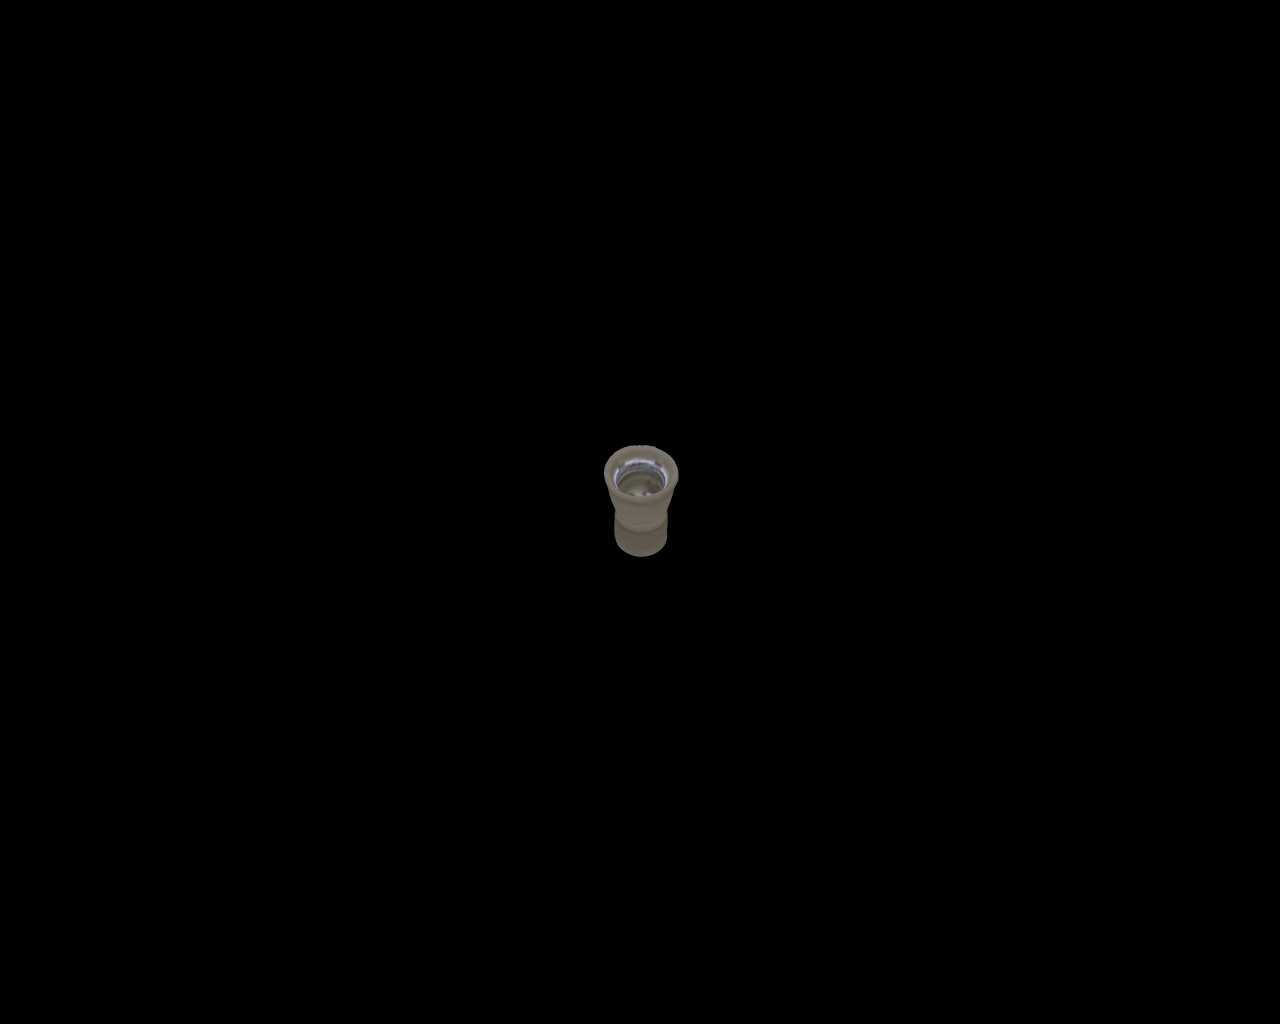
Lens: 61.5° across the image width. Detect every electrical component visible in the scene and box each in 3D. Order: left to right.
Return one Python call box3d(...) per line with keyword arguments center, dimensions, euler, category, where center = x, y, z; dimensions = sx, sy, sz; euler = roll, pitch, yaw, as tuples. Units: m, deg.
box3d(center=(0.001, -0.003, 0.650), dimensions=(0.044, 0.044, 0.065), euler=(0, -43, 0), category="electrical component")
